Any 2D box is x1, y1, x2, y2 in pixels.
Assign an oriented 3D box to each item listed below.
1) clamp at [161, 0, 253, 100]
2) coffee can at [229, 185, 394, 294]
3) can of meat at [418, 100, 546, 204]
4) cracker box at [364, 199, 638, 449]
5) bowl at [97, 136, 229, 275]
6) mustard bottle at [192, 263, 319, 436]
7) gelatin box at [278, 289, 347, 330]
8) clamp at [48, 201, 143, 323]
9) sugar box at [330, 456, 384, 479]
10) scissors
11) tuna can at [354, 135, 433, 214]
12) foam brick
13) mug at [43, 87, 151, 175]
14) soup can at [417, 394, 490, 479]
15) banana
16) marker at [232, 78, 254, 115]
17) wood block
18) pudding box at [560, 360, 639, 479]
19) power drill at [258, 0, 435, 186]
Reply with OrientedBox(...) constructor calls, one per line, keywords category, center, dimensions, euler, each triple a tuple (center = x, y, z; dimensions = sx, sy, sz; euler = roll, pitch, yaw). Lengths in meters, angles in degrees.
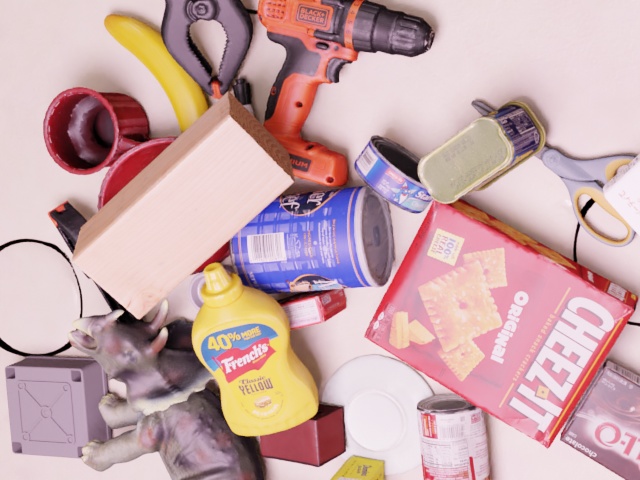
OrientedBox(category="clamp", center=(-0.111, -0.245, 1.079), dimensions=(0.164, 0.036, 0.210), euler=(-11, 121, 8))
OrientedBox(category="coffee can", center=(-0.007, 0.001, 1.078), dimensions=(0.140, 0.102, 0.103), euler=(-5, 96, 21))
OrientedBox(category="can of meat", center=(0.151, -0.081, 1.006), dimensions=(0.102, 0.083, 0.057), euler=(-36, 85, 33))
OrientedBox(category="cracker box", center=(0.172, 0.075, 1.038), dimensions=(0.214, 0.072, 0.164), euler=(31, 107, 13))
OrientedBox(category="bowl", center=(-0.153, -0.024, 1.117), dimensions=(0.162, 0.055, 0.162), euler=(-2, 114, -5))
OrientedBox(category="mustard bottle", center=(-0.073, 0.104, 1.057), dimensions=(0.096, 0.058, 0.191), euler=(-15, 119, 10))
OrientedBox(category="gelatin box", center=(-0.025, 0.074, 1.110), dimensions=(0.089, 0.073, 0.030), euler=(-15, 91, 22))
OrientedBox(category="clamp", center=(-0.245, 0.033, 1.192), dimensions=(0.172, 0.039, 0.120), euler=(50, 153, 25))
OrientedBox(category="sugar box", center=(0.034, 0.326, 1.107), dimensions=(0.048, 0.093, 0.176), euler=(3, 104, 21))
OrientedBox(category="scissors", center=(0.243, -0.084, 1.019), dimensions=(0.096, 0.016, 0.202), euler=(-40, 83, 19))
OrientedBox(category="tuna can", center=(0.076, -0.064, 1.047), dimensions=(0.086, 0.086, 0.034), euler=(40, 110, 11))
OrientedBox(category="foam brick", center=(-0.018, 0.203, 1.128), dimensions=(0.078, 0.052, 0.051), euler=(1, 100, 35))
OrientedBox(category="mug", center=(-0.228, -0.116, 1.155), dimensions=(0.117, 0.081, 0.093), euler=(18, 103, 17))
OrientedBox(category="soup can", center=(0.134, 0.212, 1.074), dimensions=(0.069, 0.068, 0.102), euler=(-4, 96, 21))
OrientedBox(category="banana", center=(-0.166, -0.169, 1.148), dimensions=(0.070, 0.037, 0.198), euler=(-28, 87, 21))
OrientedBox(category="marker", center=(-0.075, -0.111, 1.132), dimensions=(0.020, 0.020, 0.121), euler=(-7, 95, 21))
OrientedBox(category="wood block", center=(-0.132, -0.034, 1.034), dimensions=(0.206, 0.090, 0.090), euler=(-41, 111, 12))
OrientedBox(category="pudding box", center=(0.302, 0.181, 1.022), dimensions=(0.113, 0.039, 0.090), euler=(31, 107, 14))
OrientedBox(category="power drill", center=(0.011, -0.153, 1.076), dimensions=(0.185, 0.057, 0.188), euler=(17, 101, 20))
